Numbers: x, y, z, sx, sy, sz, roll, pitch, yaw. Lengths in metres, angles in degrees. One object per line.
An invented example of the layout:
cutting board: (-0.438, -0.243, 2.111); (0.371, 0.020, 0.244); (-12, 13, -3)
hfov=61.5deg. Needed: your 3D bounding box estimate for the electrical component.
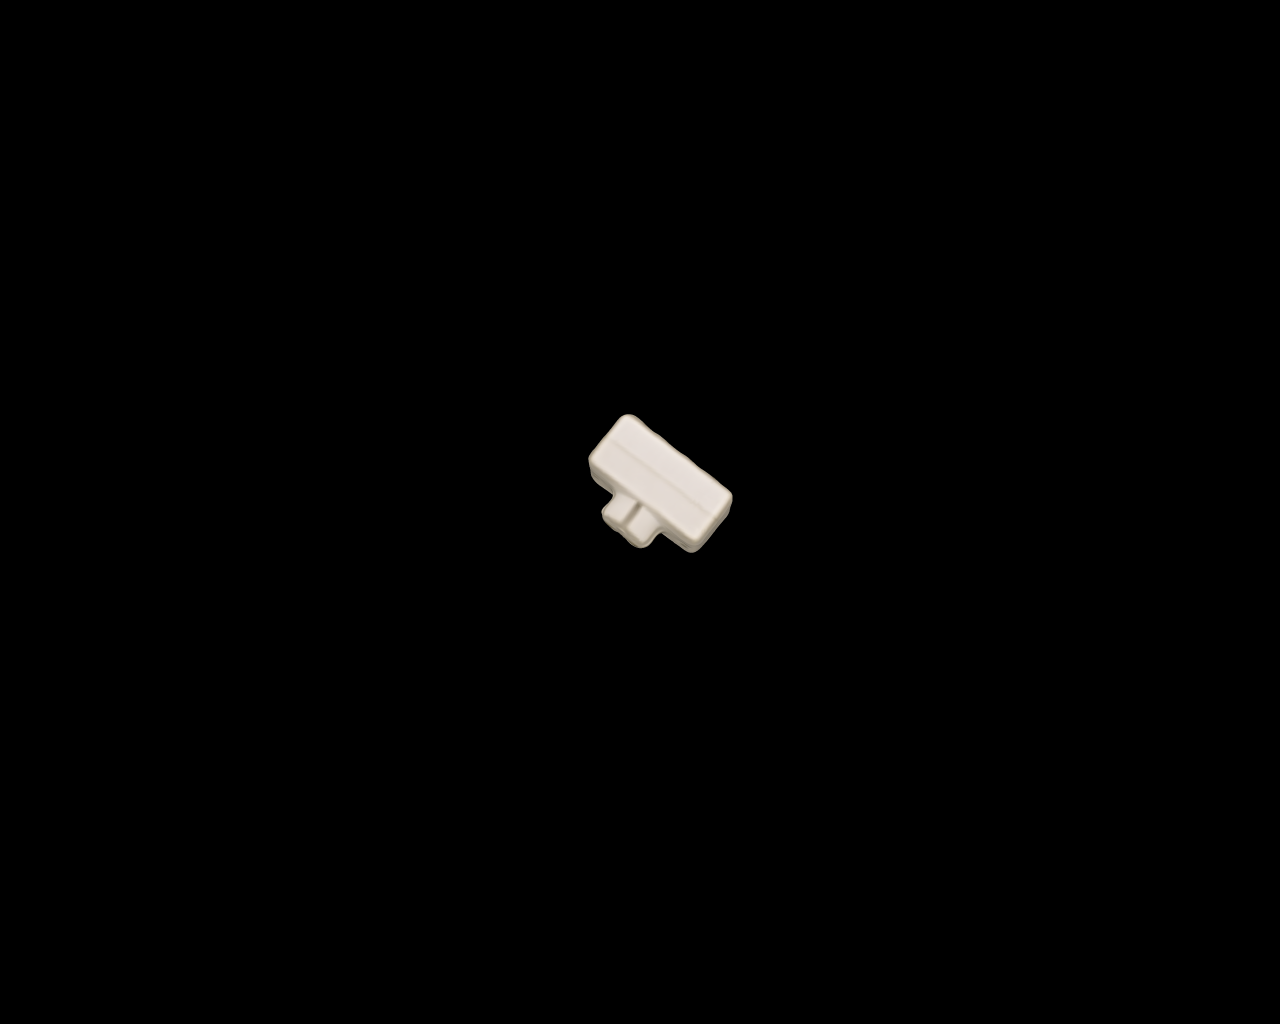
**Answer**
electrical component: (0.001, -0.003, 0.650); (0.083, 0.076, 0.047); (38, -9, 7)
